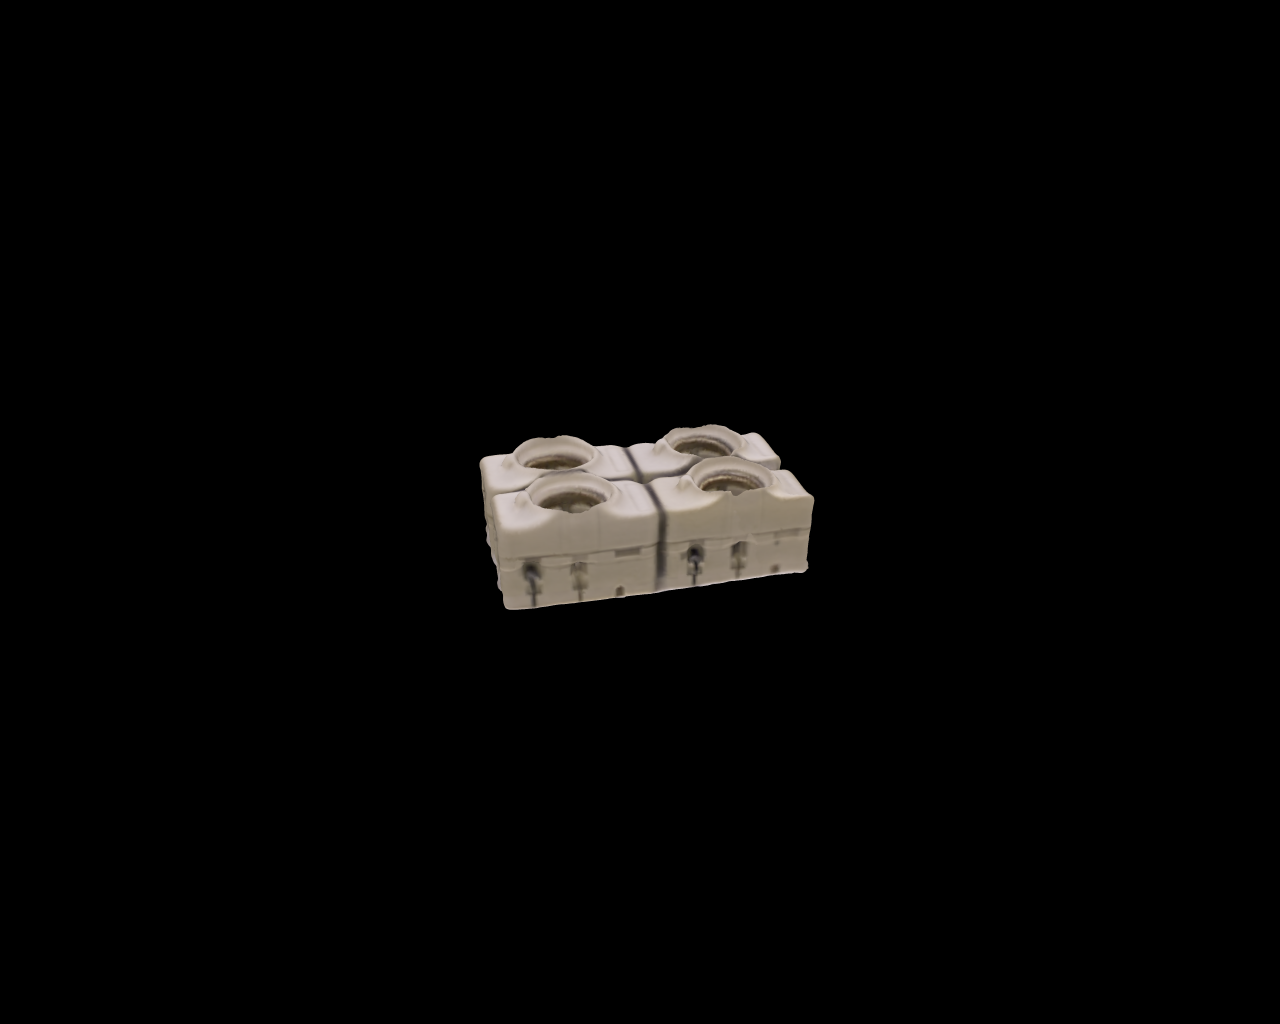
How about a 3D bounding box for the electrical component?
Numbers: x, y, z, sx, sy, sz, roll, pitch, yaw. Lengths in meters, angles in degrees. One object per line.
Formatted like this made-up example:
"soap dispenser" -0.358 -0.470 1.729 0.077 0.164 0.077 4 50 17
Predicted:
"electrical component" 0.001 -0.003 0.650 0.186 0.060 0.105 -6 28 -12
